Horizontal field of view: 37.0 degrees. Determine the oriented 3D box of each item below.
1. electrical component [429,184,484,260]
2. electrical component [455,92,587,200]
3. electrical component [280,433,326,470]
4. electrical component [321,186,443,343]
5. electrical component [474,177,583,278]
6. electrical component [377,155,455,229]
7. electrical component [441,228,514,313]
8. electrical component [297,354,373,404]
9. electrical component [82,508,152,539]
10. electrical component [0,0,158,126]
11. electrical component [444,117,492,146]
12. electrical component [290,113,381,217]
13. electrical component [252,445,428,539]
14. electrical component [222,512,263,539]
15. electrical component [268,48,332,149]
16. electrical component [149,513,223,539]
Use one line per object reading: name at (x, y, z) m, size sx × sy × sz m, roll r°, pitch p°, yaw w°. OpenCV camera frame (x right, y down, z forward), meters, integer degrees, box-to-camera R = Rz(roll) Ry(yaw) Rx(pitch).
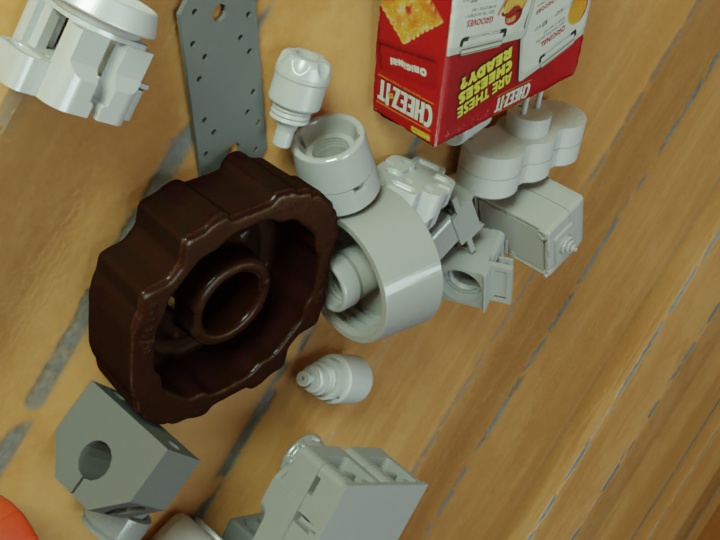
electrical component at (0.061, -0.036, 0.866) m, size 0.063 × 0.042 × 0.081 m, roll -47°, pitch 147°, yaw -13°
electrical component at (0.138, -0.116, 0.890) m, size 0.138 × 0.052 × 0.073 m, roll -28°, pitch 138°, yaw -38°
electrical component at (-0.033, 0.171, 0.904) m, size 0.048 × 0.062 × 0.048 m, roll -34°, pitch 141°, yaw -32°
electrical component at (0.000, 0.000, 0.758) m, size 0.060 × 0.108 × 0.108 m, roll -26°, pitch 137°, yaw -32°
electrical component at (0.153, -0.045, 0.933) m, size 0.061 × 0.096 × 0.061 m, roll -43°, pitch 146°, yaw -23°
electrical component at (0.033, -0.046, 0.802) m, size 0.078 × 0.058 × 0.057 m, roll -43°, pitch 156°, yaw -61°
electrical component at (0.094, -0.004, 0.916) m, size 0.042 × 0.081 × 0.063 m, roll 86°, pitch 25°, yaw -44°
electrical component at (-0.023, 0.087, 0.864) m, size 0.078 × 0.040 × 0.040 m, roll 9°, pitch 111°, yaw -56°
electrical component at (-0.158, 0.157, 0.737) m, size 0.055 × 0.045 × 0.045 m, roll -56°, pitch 149°, yaw -1°
electrical component at (-0.133, -0.110, 0.521) m, size 0.078 × 0.058 × 0.057 m, roll 8°, pitch 114°, yaw -56°
electrical component at (0.085, -0.127, 0.820) m, size 0.078 × 0.040 × 0.040 m, roll -37°, pitch 144°, yaw -28°
electrical component at (-0.017, -0.071, 0.718) m, size 0.055 × 0.055 × 0.047 m, roll -42°, pitch 141°, yaw -23°
electrical component at (-0.040, 0.227, 0.832) m, size 0.105 × 0.060 × 0.186 m, roll 14°, pitch 106°, yaw -53°
electrical component at (-0.089, 0.251, 0.913) m, size 0.066 × 0.047 × 0.076 m, roll 7°, pitch 112°, yaw -56°
electrical component at (-0.041, -0.106, 0.672) m, size 0.035 × 0.035 × 0.061 m, roll -13°, pitch 131°, yaw -49°
electrical component at (-0.128, 0.233, 0.837) m, size 0.059 × 0.054 × 0.095 m, roll -46°, pitch 147°, yaw -17°
